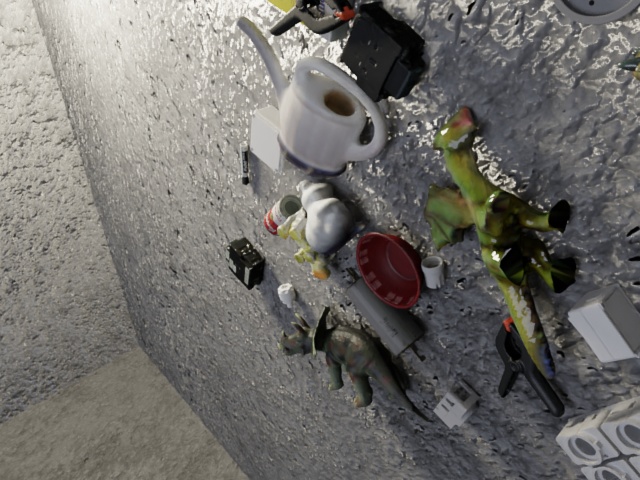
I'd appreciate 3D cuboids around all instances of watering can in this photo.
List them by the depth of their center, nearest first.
[{"bbox_3d":[-0.029,-0.249,0.952,0.350,0.106,0.219,38,142,13],"label":"watering can"}]

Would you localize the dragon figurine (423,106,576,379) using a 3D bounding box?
[{"bbox_3d":[0.253,0.000,0.800,0.245,0.123,0.404,-147,42,-63],"label":"dragon figurine"}]

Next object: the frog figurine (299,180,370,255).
[{"bbox_3d":[0.003,-0.053,1.060,0.160,0.124,0.136,47,166,2],"label":"frog figurine"}]
